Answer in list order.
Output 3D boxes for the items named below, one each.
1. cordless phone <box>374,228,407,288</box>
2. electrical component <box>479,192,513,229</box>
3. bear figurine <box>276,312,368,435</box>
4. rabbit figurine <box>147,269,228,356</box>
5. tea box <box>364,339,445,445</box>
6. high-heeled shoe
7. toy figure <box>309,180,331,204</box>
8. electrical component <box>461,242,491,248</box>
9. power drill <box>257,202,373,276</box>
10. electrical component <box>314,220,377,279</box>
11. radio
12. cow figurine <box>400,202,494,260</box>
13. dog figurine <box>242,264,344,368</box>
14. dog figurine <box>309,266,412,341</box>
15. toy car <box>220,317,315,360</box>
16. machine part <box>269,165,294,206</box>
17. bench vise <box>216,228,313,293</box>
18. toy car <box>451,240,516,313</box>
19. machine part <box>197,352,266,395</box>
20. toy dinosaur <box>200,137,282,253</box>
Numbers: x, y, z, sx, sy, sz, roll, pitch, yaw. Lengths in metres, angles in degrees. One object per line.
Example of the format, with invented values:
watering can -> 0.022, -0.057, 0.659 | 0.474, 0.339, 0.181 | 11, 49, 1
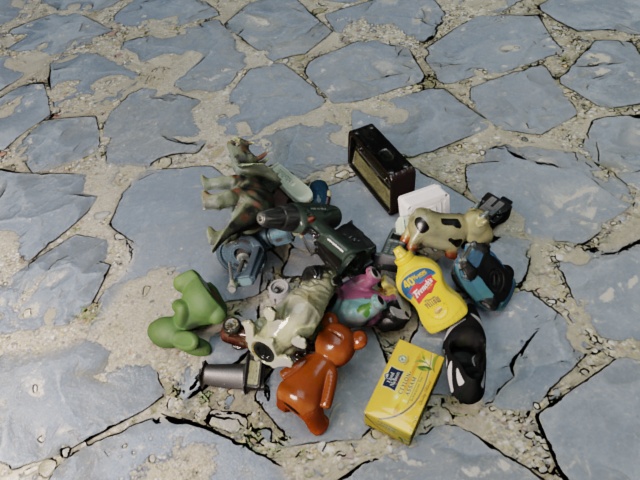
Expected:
cordless phone -> 0.207, 0.035, 1.230 | 0.147, 0.088, 0.184 | 12, 34, 15
electrical component -> 0.427, -0.076, 1.307 | 0.119, 0.047, 0.075 | -35, 57, -19
bear figurine -> 0.003, 0.249, 1.031 | 0.120, 0.131, 0.196 | 25, 59, 24
rabbit figurine -> -0.285, 0.178, 1.158 | 0.170, 0.121, 0.159 | -39, 63, -1
tea box -> 0.162, 0.288, 1.027 | 0.098, 0.068, 0.169 | 19, 57, 20
high-heeled shoe -> 0.286, 0.201, 1.035 | 0.086, 0.145, 0.249 | 6, 54, 10
toy figure -> 0.001, -0.083, 1.352 | 0.058, 0.064, 0.154 | 19, 50, -28
electrical component -> 0.350, -0.017, 1.268 | 0.078, 0.045, 0.102 | -12, 51, -1
power drill -> -0.002, -0.003, 1.156 | 0.207, 0.086, 0.232 | 39, 29, 25
electrical component -> 0.066, 0.030, 1.254 | 0.115, 0.058, 0.134 | -31, 54, -15
radio -> 0.154, -0.185, 1.370 | 0.073, 0.131, 0.230 | -24, 53, -15
cow figurine -> 0.289, -0.026, 1.184 | 0.195, 0.127, 0.085 | 10, 23, -10
dog figurine -> -0.047, 0.143, 1.043 | 0.121, 0.172, 0.190 | 52, 40, -5
dog figurine -> 0.059, 0.154, 1.133 | 0.219, 0.191, 0.108 | -29, 48, 27
toy car -> -0.110, 0.209, 1.108 | 0.202, 0.089, 0.053 | 10, 53, 12
machine part -> -0.139, -0.117, 1.397 | 0.179, 0.056, 0.179 | -3, 52, 4
bench vise -> -0.147, 0.033, 1.222 | 0.224, 0.128, 0.241 | -4, 33, 13
toy car -> 0.335, 0.079, 1.150 | 0.103, 0.161, 0.109 | -11, 41, 59
machine part -> -0.178, 0.273, 1.098 | 0.139, 0.039, 0.084 | -2, 59, 2
toy dinosaur -> -0.167, -0.087, 1.213 | 0.192, 0.131, 0.405 | -12, 38, -7
